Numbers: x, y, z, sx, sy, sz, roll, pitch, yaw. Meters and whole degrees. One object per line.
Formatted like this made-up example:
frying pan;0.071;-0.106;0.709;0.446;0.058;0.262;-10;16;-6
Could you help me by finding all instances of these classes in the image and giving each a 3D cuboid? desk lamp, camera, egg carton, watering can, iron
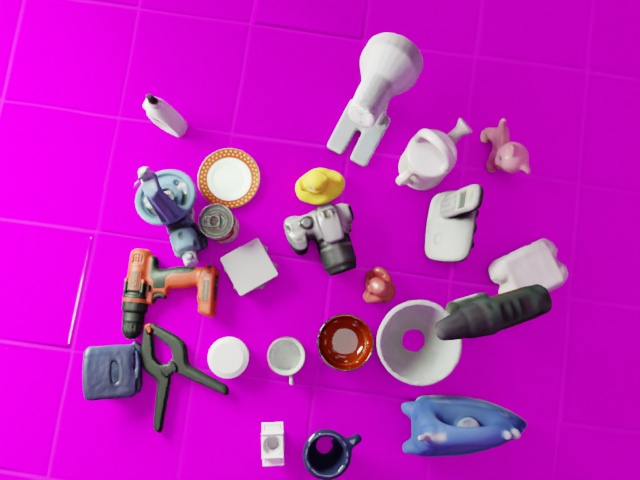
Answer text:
desk lamp;0.106;-0.275;1.133;0.118;0.213;0.203;27;83;3
camera;0.011;0.004;1.154;0.143;0.101;0.137;-17;83;-3
egg carton;0.424;0.068;1.169;0.150;0.069;0.107;-25;84;-4
watering can;0.222;-0.173;1.132;0.101;0.194;0.173;28;83;3
iron;0.290;0.364;1.093;0.258;0.141;0.119;-1;83;-1

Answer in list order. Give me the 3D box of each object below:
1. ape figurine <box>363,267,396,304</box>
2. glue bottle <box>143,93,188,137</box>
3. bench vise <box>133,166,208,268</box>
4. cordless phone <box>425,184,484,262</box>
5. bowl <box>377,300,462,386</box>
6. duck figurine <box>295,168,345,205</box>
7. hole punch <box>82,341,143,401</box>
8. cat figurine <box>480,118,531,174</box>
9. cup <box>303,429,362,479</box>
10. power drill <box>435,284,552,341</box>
ape figurine;0.118;0.095;1.149;0.076;0.092;0.078;41;84;4
glue bottle;-0.318;-0.257;1.144;0.078;0.173;0.037;26;83;3
bench vise;-0.276;-0.058;1.097;0.121;0.219;0.207;-40;85;-5
cordless phone;0.269;-0.033;1.120;0.094;0.185;0.148;6;83;0
bowl;0.194;0.204;1.145;0.167;0.074;0.167;0;83;-1
duck figurine;0.000;-0.117;1.176;0.104;0.086;0.077;-9;83;-2
hole punch;-0.403;0.255;1.120;0.101;0.091;0.109;-3;83;-1
cat figurine;0.385;-0.187;1.175;0.067;0.117;0.128;-11;83;-2
cup;0.024;0.400;1.108;0.118;0.095;0.091;-27;84;-4
power drill;0.309;0.143;1.087;0.229;0.208;0.075;-17;83;-3
